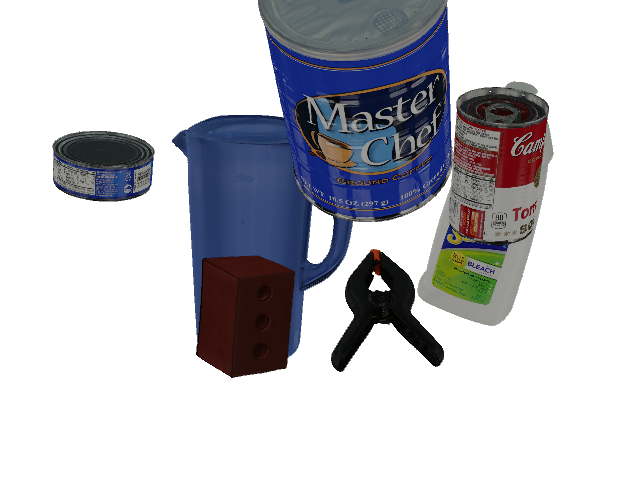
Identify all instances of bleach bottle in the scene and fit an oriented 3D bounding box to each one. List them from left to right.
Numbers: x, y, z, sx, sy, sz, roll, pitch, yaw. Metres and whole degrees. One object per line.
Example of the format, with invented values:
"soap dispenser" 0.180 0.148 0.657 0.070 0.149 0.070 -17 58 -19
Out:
"bleach bottle" 0.165 -0.039 1.047 0.103 0.251 0.068 22 37 21

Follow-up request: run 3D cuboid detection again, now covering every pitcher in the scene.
"pitcher" -0.060 0.000 1.076 0.144 0.243 0.149 -9 21 -30

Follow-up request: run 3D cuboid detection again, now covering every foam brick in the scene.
"foam brick" -0.056 0.055 0.796 0.052 0.078 0.051 -5 16 -36

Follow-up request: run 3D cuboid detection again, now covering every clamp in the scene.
"clamp" 0.079 0.080 1.191 0.120 0.171 0.039 7 -43 1

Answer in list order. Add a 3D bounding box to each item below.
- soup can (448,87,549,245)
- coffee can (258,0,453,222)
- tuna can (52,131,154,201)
"soup can" 0.133 -0.056 0.809 0.068 0.102 0.068 0 30 0
"coffee can" 0.025 -0.094 0.623 0.103 0.102 0.140 0 -37 9
"tuna can" -0.187 -0.064 0.919 0.086 0.034 0.086 6 24 -3
